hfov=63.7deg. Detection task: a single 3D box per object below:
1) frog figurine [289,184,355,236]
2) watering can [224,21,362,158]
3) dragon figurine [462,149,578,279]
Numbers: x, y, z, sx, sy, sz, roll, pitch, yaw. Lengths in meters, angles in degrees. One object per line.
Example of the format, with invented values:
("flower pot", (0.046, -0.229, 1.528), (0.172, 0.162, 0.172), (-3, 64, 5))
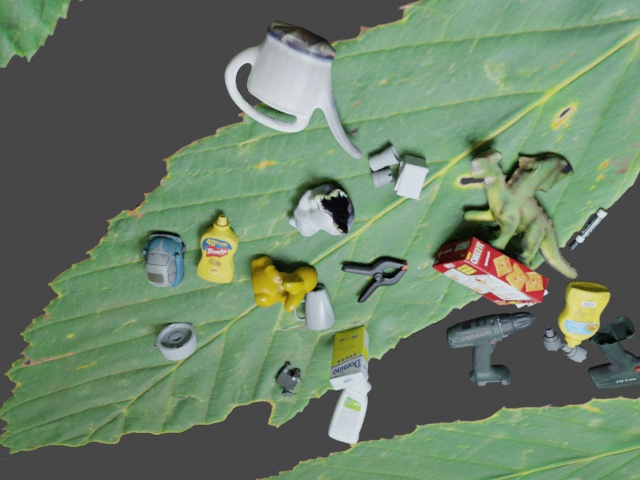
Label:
("frog figurine", (0.004, -0.064, 1.264), (0.136, 0.125, 0.158), (33, 154, -20))
("watering can", (-0.031, -0.326, 1.108), (0.347, 0.106, 0.220), (24, 118, -5))
("dragon figurine", (0.494, -0.079, 1.186), (0.408, 0.124, 0.239), (23, 110, -16))
